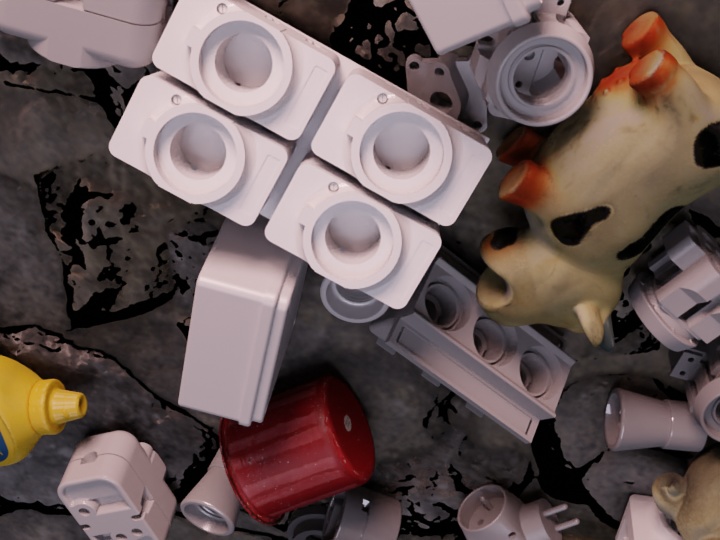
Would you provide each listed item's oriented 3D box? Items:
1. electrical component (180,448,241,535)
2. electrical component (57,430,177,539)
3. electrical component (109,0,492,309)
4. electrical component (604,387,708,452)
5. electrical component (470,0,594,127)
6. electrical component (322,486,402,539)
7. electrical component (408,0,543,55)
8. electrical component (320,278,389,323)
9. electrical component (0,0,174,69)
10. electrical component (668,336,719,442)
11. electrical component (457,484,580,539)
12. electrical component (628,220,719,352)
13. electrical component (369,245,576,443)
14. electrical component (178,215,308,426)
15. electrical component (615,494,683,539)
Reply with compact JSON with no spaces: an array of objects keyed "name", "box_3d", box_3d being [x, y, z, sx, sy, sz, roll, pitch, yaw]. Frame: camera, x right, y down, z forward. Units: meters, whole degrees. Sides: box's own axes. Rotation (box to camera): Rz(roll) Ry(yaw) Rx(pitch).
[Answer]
[{"name":"electrical component","box_3d":[-0.102,0.161,0.814,0.044,0.065,0.044,16,140,14]},{"name":"electrical component","box_3d":[-0.186,0.174,0.839,0.054,0.059,0.095,-14,123,17]},{"name":"electrical component","box_3d":[-0.032,-0.069,0.604,0.186,0.060,0.105,28,104,-5]},{"name":"electrical component","box_3d":[0.208,0.107,0.749,0.065,0.044,0.044,6,127,-2]},{"name":"electrical component","box_3d":[0.094,-0.113,0.584,0.058,0.057,0.078,10,120,-11]},{"name":"electrical component","box_3d":[0.002,0.196,0.834,0.047,0.055,0.055,19,126,-11]},{"name":"electrical component","box_3d":[0.043,-0.178,0.518,0.056,0.108,0.108,-19,122,23]},{"name":"electrical component","box_3d":[0.000,0.000,0.688,0.045,0.055,0.045,4,127,5]},{"name":"electrical component","box_3d":[-0.154,-0.152,0.597,0.095,0.053,0.059,15,127,-4]},{"name":"electrical component","box_3d":[0.248,0.078,0.712,0.078,0.057,0.058,16,127,-4]},{"name":"electrical component","box_3d":[0.128,0.199,0.825,0.079,0.044,0.077,-26,119,24]},{"name":"electrical component","box_3d":[0.206,0.014,0.671,0.078,0.058,0.057,38,119,-19]},{"name":"electrical component","box_3d":[0.072,0.050,0.706,0.121,0.078,0.063,36,151,-18]},{"name":"electrical component","box_3d":[-0.070,0.022,0.681,0.056,0.108,0.108,15,127,0]},{"name":"electrical component","box_3d":[0.245,0.206,0.811,0.089,0.050,0.055,8,127,2]}]
